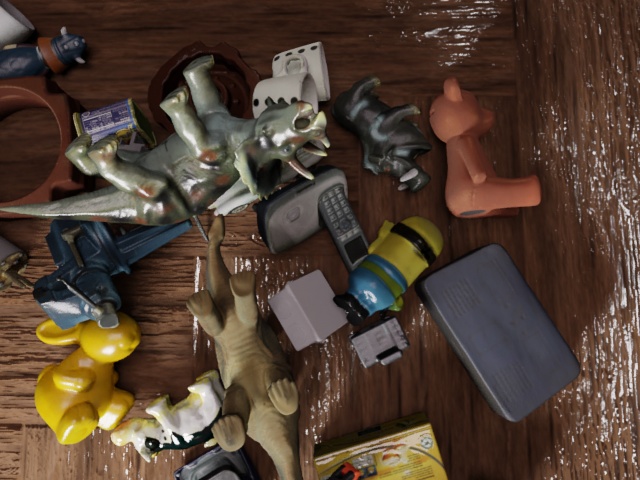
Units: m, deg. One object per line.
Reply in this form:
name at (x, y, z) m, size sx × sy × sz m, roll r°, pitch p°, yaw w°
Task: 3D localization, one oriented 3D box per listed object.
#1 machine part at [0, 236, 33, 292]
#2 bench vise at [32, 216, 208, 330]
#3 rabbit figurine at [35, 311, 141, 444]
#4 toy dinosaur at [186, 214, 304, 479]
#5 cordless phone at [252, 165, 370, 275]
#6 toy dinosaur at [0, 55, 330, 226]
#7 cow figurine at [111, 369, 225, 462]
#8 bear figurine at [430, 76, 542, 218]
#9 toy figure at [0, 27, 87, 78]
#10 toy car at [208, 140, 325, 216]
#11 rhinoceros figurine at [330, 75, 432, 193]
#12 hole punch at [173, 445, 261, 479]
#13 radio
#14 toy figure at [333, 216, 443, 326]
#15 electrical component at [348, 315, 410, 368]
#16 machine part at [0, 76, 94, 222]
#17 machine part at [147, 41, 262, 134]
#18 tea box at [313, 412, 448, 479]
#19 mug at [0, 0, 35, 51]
machine part at (-0.527, 0.004, 0.794) m, size 0.243 × 0.079 × 0.079 m, roll 33°, pitch 85°, yaw 4°
bench vise at (-0.275, 0.011, 0.746) m, size 0.241 × 0.224 × 0.128 m, roll -29°, pitch 128°, yaw -17°
rabbit figurine at (-0.314, 0.166, 0.752) m, size 0.162 × 0.122 × 0.173 m, roll 42°, pitch 106°, yaw 27°
toy dinosaur at (-0.076, 0.193, 0.701) m, size 0.105 × 0.198 × 0.471 m, roll -14°, pitch 83°, yaw -2°
cordless phone at (-0.002, -0.002, 0.779) m, size 0.146 × 0.089 × 0.184 m, roll -32°, pitch 99°, yaw -25°
toy dinosaur at (-0.179, -0.087, 0.682) m, size 0.405 × 0.131 × 0.192 m, roll -28°, pitch 122°, yaw 12°
cow figurine at (-0.205, 0.264, 0.764) m, size 0.167 × 0.068 × 0.098 m, roll -29°, pitch 89°, yaw -1°
bear figurine at (0.229, -0.132, 0.780) m, size 0.132 × 0.120 × 0.196 m, roll -2°, pitch 78°, yaw -3°
toy figure at (-0.438, -0.282, 0.838) m, size 0.154 × 0.064 × 0.058 m, roll -23°, pitch 46°, yaw -6°
toy car at (-0.089, -0.106, 0.810) m, size 0.202 × 0.056 × 0.073 m, roll -29°, pitch 84°, yaw -3°
rhinoceros figurine at (0.098, -0.155, 0.804) m, size 0.112 × 0.073 × 0.190 m, roll -42°, pitch 84°, yaw -5°
hole punch at (-0.140, 0.354, 0.749) m, size 0.142 × 0.092 × 0.115 m, roll -31°, pitch 105°, yaw -3°
radio at (0.252, 0.125, 0.768) m, size 0.131 × 0.073 × 0.229 m, roll -32°, pitch 85°, yaw -4°
toy figure at (0.102, 0.043, 0.760) m, size 0.180 × 0.089 × 0.082 m, roll -45°, pitch 123°, yaw -22°
electrical component at (0.082, 0.142, 0.745) m, size 0.075 × 0.119 × 0.048 m, roll -27°, pitch 84°, yaw 0°
machine part at (-0.453, -0.132, 0.806) m, size 0.201 × 0.087 × 0.201 m, roll -7°, pitch 85°, yaw 1°
machine part at (-0.170, -0.212, 0.825) m, size 0.179 × 0.056 × 0.179 m, roll 0°, pitch 83°, yaw 2°
tea box at (0.084, 0.315, 0.749) m, size 0.170 × 0.068 × 0.098 m, roll -15°, pitch 85°, yaw -1°
mug at (-0.523, -0.328, 0.835) m, size 0.109 × 0.081 × 0.107 m, roll 44°, pitch 94°, yaw 2°
